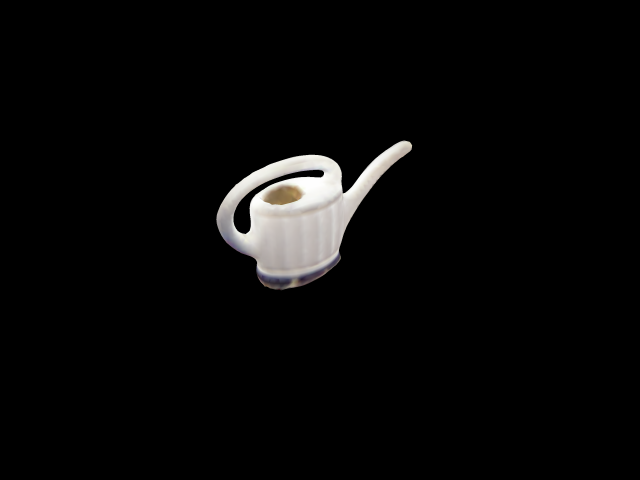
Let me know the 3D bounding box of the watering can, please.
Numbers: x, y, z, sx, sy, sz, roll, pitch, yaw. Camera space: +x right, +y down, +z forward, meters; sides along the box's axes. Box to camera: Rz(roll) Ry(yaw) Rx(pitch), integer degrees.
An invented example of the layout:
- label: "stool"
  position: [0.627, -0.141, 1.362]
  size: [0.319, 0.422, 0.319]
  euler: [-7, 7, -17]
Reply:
- label: "watering can"
  position: [0.003, -0.043, 0.850]
  size: [0.350, 0.219, 0.106]
  euler: [-17, 38, -22]
